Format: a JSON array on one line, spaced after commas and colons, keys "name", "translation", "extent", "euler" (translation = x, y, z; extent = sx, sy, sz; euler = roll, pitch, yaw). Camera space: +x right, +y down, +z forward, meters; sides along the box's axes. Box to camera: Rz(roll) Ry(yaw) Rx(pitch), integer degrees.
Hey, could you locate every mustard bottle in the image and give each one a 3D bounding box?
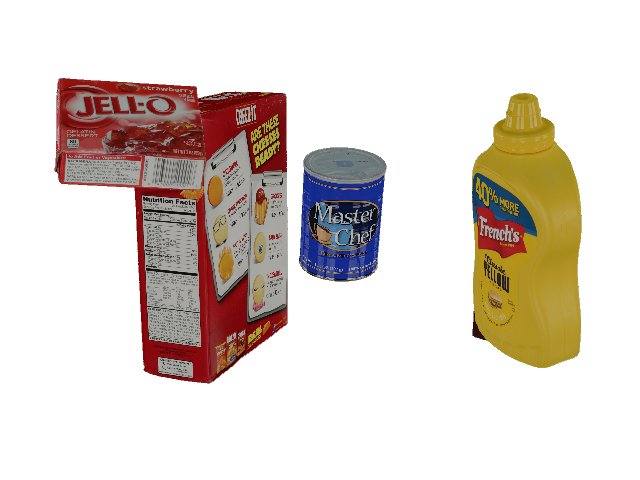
[{"name": "mustard bottle", "translation": [0.145, -0.011, 0.756], "extent": [0.058, 0.192, 0.096], "euler": [-16, 29, -19]}]

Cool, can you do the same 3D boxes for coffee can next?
[{"name": "coffee can", "translation": [0.027, -0.034, 1.343], "extent": [0.103, 0.140, 0.103], "euler": [2, 27, -1]}]

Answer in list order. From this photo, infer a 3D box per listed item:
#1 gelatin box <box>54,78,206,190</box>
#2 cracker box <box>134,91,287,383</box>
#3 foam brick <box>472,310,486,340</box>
[{"name": "gelatin box", "translation": [-0.118, -0.067, 0.661], "extent": [0.089, 0.030, 0.073], "euler": [2, 44, -15]}, {"name": "cracker box", "translation": [-0.088, -0.010, 0.892], "extent": [0.072, 0.214, 0.164], "euler": [4, 15, 21]}, {"name": "foam brick", "translation": [0.194, 0.065, 1.102], "extent": [0.051, 0.078, 0.053], "euler": [-14, 20, -43]}]
